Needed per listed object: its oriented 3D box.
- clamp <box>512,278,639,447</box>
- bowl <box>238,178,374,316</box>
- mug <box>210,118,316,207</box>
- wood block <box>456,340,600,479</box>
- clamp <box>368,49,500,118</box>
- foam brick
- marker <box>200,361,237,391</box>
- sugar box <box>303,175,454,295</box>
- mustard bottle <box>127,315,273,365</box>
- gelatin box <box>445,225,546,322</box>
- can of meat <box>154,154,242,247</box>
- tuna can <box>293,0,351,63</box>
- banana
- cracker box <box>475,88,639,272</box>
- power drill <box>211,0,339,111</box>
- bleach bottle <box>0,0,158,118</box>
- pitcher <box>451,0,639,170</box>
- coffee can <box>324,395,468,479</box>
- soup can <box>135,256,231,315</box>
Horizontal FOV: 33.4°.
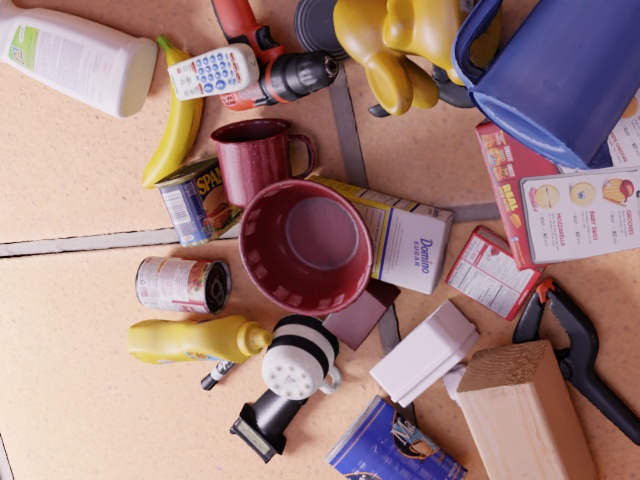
[{"bbox_3d":[0.277,0.144,1.186,0.165,0.036,0.210,1,112,23],"label":"clamp"},{"bbox_3d":[-0.008,0.001,1.196,0.162,0.055,0.162,8,112,20],"label":"bowl"},{"bbox_3d":[-0.063,-0.090,1.230,0.117,0.093,0.081,-8,112,-2],"label":"mug"},{"bbox_3d":[0.232,0.224,1.169,0.090,0.090,0.206,-13,110,29],"label":"wood block"},{"bbox_3d":[0.127,-0.192,1.131,0.172,0.039,0.120,0,112,22],"label":"clamp"},{"bbox_3d":[0.050,0.080,1.256,0.051,0.052,0.078,38,120,7],"label":"foam brick"},{"bbox_3d":[-0.117,0.157,1.376,0.020,0.020,0.121,45,120,3],"label":"marker"},{"bbox_3d":[0.059,-0.008,1.224,0.176,0.048,0.093,16,114,15],"label":"sugar box"},{"bbox_3d":[-0.139,0.124,1.316,0.192,0.096,0.058,-5,77,35],"label":"mustard bottle"},{"bbox_3d":[0.195,0.037,1.188,0.089,0.030,0.073,32,120,10],"label":"gelatin box"},{"bbox_3d":[-0.141,-0.047,1.267,0.058,0.102,0.084,-12,105,27],"label":"can of meat"},{"bbox_3d":[0.016,-0.238,1.165,0.086,0.033,0.086,8,112,21],"label":"tuna can"},{"bbox_3d":[-0.175,-0.144,1.286,0.070,0.037,0.198,28,118,34],"label":"banana"},{"bbox_3d":[0.285,-0.071,1.085,0.214,0.072,0.164,-13,103,26],"label":"cracker box"},{"bbox_3d":[-0.066,-0.238,1.162,0.185,0.057,0.187,-6,104,48],"label":"power drill"},{"bbox_3d":[-0.323,-0.240,1.301,0.251,0.068,0.103,26,116,16],"label":"bleach bottle"},{"bbox_3d":[0.246,-0.198,0.979,0.145,0.149,0.243,35,91,45],"label":"pitcher"},{"bbox_3d":[0.090,0.269,1.277,0.140,0.102,0.103,40,119,6],"label":"coffee can"},{"bbox_3d":[-0.171,0.056,1.336,0.102,0.068,0.068,3,110,23],"label":"soup can"}]
